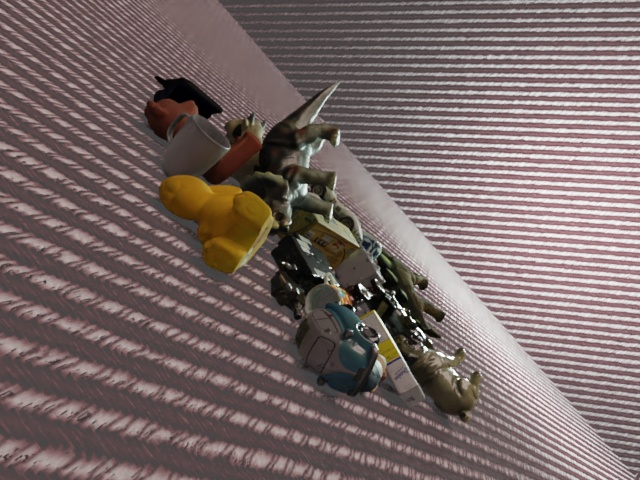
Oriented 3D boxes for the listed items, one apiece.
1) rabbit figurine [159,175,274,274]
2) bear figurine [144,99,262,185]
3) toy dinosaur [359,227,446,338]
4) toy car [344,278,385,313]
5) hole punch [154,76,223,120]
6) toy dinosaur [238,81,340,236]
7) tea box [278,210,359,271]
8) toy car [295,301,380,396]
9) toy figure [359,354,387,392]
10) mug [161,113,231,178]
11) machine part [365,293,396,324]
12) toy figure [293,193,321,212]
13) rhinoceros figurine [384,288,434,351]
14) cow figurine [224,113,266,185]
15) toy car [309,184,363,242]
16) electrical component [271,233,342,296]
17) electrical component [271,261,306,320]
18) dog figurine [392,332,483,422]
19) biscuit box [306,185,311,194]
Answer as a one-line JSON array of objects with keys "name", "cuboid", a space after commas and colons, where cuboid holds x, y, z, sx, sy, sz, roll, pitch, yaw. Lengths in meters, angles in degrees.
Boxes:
[{"name": "rabbit figurine", "cuboid": [-0.160, -0.048, 0.828, 0.173, 0.121, 0.162, 29, 14, -1]}, {"name": "bear figurine", "cuboid": [-0.225, -0.203, 1.007, 0.195, 0.132, 0.120, 49, -14, -13]}, {"name": "toy dinosaur", "cuboid": [0.205, 0.107, 1.469, 0.198, 0.105, 0.472, 34, 15, -32]}, {"name": "toy car", "cuboid": [0.071, 0.116, 1.092, 0.053, 0.089, 0.202, 54, 17, 10]}, {"name": "hole punch", "cuboid": [-0.280, -0.263, 1.101, 0.142, 0.092, 0.116, 33, -9, -39]}, {"name": "toy dinosaur", "cuboid": [-0.059, -0.159, 1.063, 0.131, 0.192, 0.405, 99, -4, -58]}, {"name": "tea box", "cuboid": [-0.002, -0.004, 1.172, 0.169, 0.098, 0.068, 32, 23, -51]}, {"name": "toy car", "cuboid": [0.016, 0.155, 0.831, 0.103, 0.109, 0.162, 19, 20, -29]}, {"name": "toy figure", "cuboid": [0.086, 0.226, 0.934, 0.154, 0.058, 0.064, 5, 84, -71]}, {"name": "mug", "cuboid": [-0.225, -0.156, 0.913, 0.109, 0.107, 0.081, 47, 14, 10]}, {"name": "machine part", "cuboid": [0.121, 0.138, 1.230, 0.039, 0.084, 0.139, 6, 26, -33]}, {"name": "toy figure", "cuboid": [-0.062, -0.084, 1.241, 0.180, 0.089, 0.082, 20, 27, -44]}, {"name": "rhinoceros figurine", "cuboid": [0.196, 0.198, 1.271, 0.190, 0.073, 0.112, 51, 16, 9]}, {"name": "cow figurine", "cuboid": [-0.149, -0.183, 1.154, 0.195, 0.127, 0.085, 57, 14, 21]}, {"name": "toy car", "cuboid": [0.041, -0.076, 1.324, 0.202, 0.056, 0.073, 51, 0, 19]}, {"name": "electrical component", "cuboid": [-0.030, 0.049, 1.042, 0.114, 0.058, 0.134, 32, 22, -51]}, {"name": "electrical component", "cuboid": [-0.053, 0.081, 0.921, 0.078, 0.045, 0.102, 42, 16, -16]}, {"name": "dog figurine", "cuboid": [0.233, 0.291, 1.137, 0.190, 0.121, 0.172, 21, 25, -32]}, {"name": "biscuit box", "cuboid": [-0.078, -0.148, 1.388, 0.062, 0.059, 0.203, 39, 17, -36]}]
